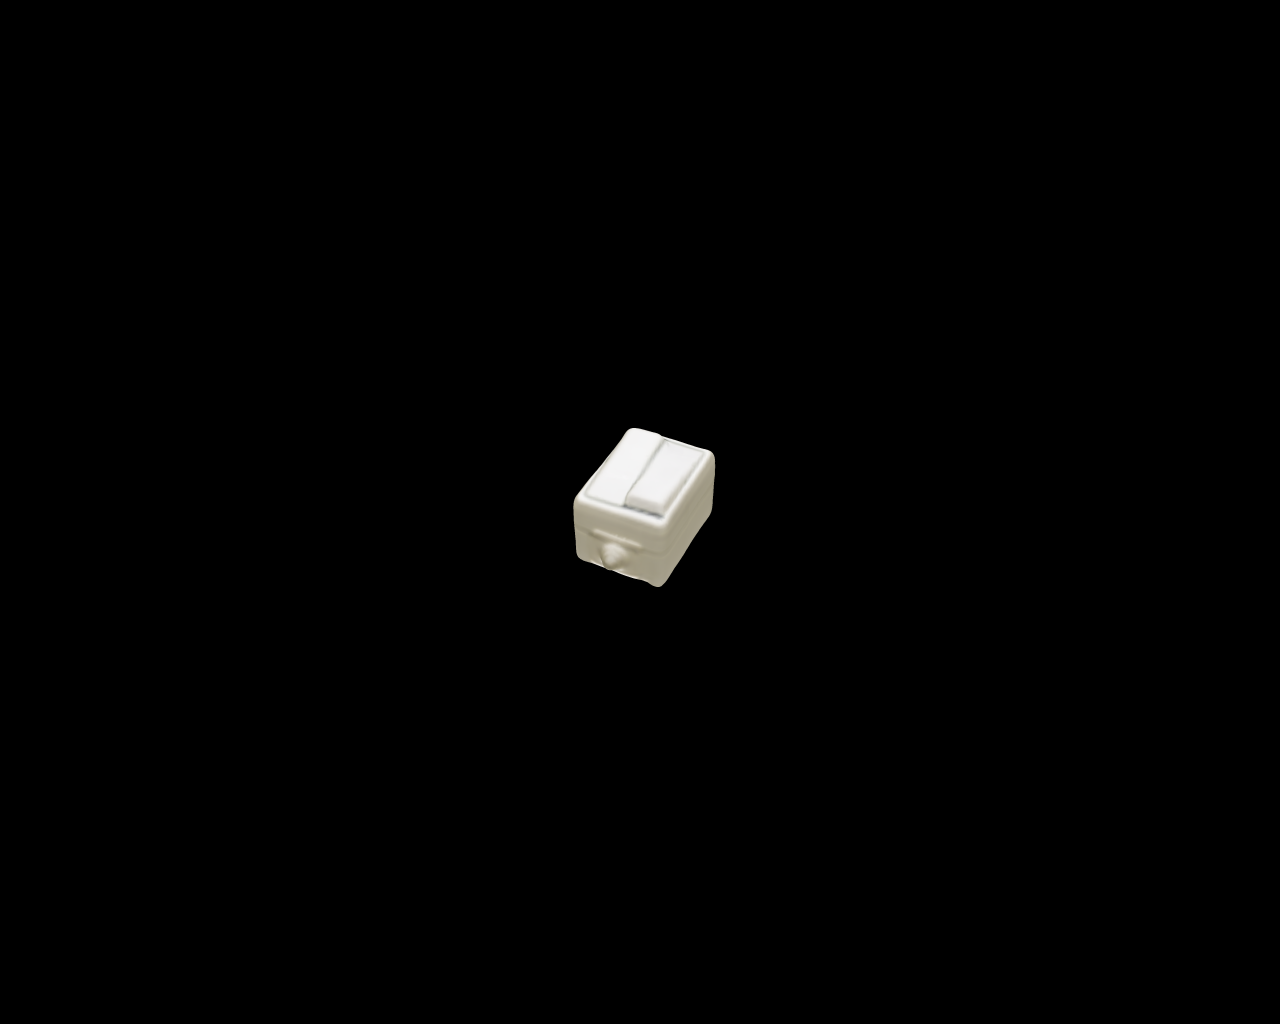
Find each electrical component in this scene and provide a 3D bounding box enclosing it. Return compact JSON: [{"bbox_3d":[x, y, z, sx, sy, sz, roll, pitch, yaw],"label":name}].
[{"bbox_3d":[0.001,-0.003,0.650,0.062,0.061,0.096,19,46,19],"label":"electrical component"}]
